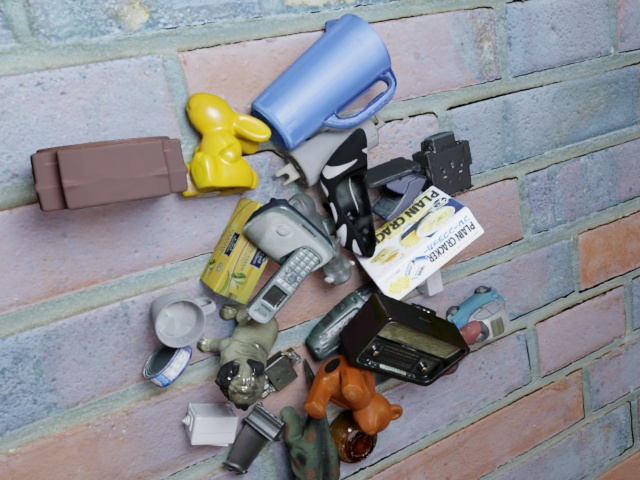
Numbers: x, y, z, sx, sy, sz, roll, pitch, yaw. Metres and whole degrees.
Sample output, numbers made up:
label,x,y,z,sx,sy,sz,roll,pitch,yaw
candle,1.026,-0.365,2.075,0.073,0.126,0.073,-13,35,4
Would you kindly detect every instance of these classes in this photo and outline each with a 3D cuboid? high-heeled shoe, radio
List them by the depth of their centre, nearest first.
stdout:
label,x,y,z,sx,sy,sz,roll,pitch,yaw
high-heeled shoe,0.071,-0.072,0.960,0.086,0.248,0.145,-33,70,-30
radio,0.156,0.192,1.003,0.229,0.073,0.131,25,117,-31

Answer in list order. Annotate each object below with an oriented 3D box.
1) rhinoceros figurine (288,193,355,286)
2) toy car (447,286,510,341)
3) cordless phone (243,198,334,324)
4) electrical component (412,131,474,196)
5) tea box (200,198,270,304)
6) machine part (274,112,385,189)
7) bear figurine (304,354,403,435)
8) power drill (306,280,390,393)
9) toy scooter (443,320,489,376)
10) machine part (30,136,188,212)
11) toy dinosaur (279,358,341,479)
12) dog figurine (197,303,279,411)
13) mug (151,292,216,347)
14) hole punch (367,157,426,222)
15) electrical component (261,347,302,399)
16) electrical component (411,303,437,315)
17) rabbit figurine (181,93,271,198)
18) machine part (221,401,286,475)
label,x,y,z,sx,sy,sz,roll,pitch,yaw
rhinoceros figurine,-0.002,-0.003,1.003,0.073,0.112,0.190,-34,104,-19
toy car,0.372,0.178,1.218,0.162,0.103,0.109,-23,107,-23
cordless phone,-0.081,0.035,0.881,0.146,0.089,0.184,41,83,-29
electrical component,0.260,-0.157,1.131,0.115,0.058,0.134,-24,109,-22
tea box,-0.136,0.017,0.949,0.068,0.098,0.169,30,84,-28
machine part,0.024,-0.168,1.004,0.243,0.079,0.079,-33,111,-18
bear figurine,0.070,0.317,1.020,0.120,0.132,0.195,-27,110,19
power drill,0.099,0.202,1.104,0.232,0.086,0.207,-32,115,-16
toy scooter,0.265,0.232,1.152,0.135,0.075,0.183,7,134,-36
machine part,-0.308,-0.100,0.788,0.201,0.201,0.087,-10,101,-24
toy dinosaur,-0.006,0.452,1.034,0.131,0.192,0.404,-10,104,-26
dog figurine,-0.113,0.192,0.938,0.121,0.191,0.172,38,80,-26
mug,-0.238,0.121,0.913,0.109,0.107,0.080,-27,111,-24
hole punch,0.142,-0.101,1.047,0.116,0.142,0.092,-25,108,-5
electrical component,-0.082,0.256,1.045,0.102,0.045,0.078,-29,109,-19
electrical component,0.220,0.179,1.170,0.119,0.048,0.074,14,97,-67
rabbit figurine,-0.165,-0.165,0.899,0.162,0.122,0.173,-13,85,-26
machine part,-0.130,0.390,1.037,0.084,0.039,0.139,36,89,6
